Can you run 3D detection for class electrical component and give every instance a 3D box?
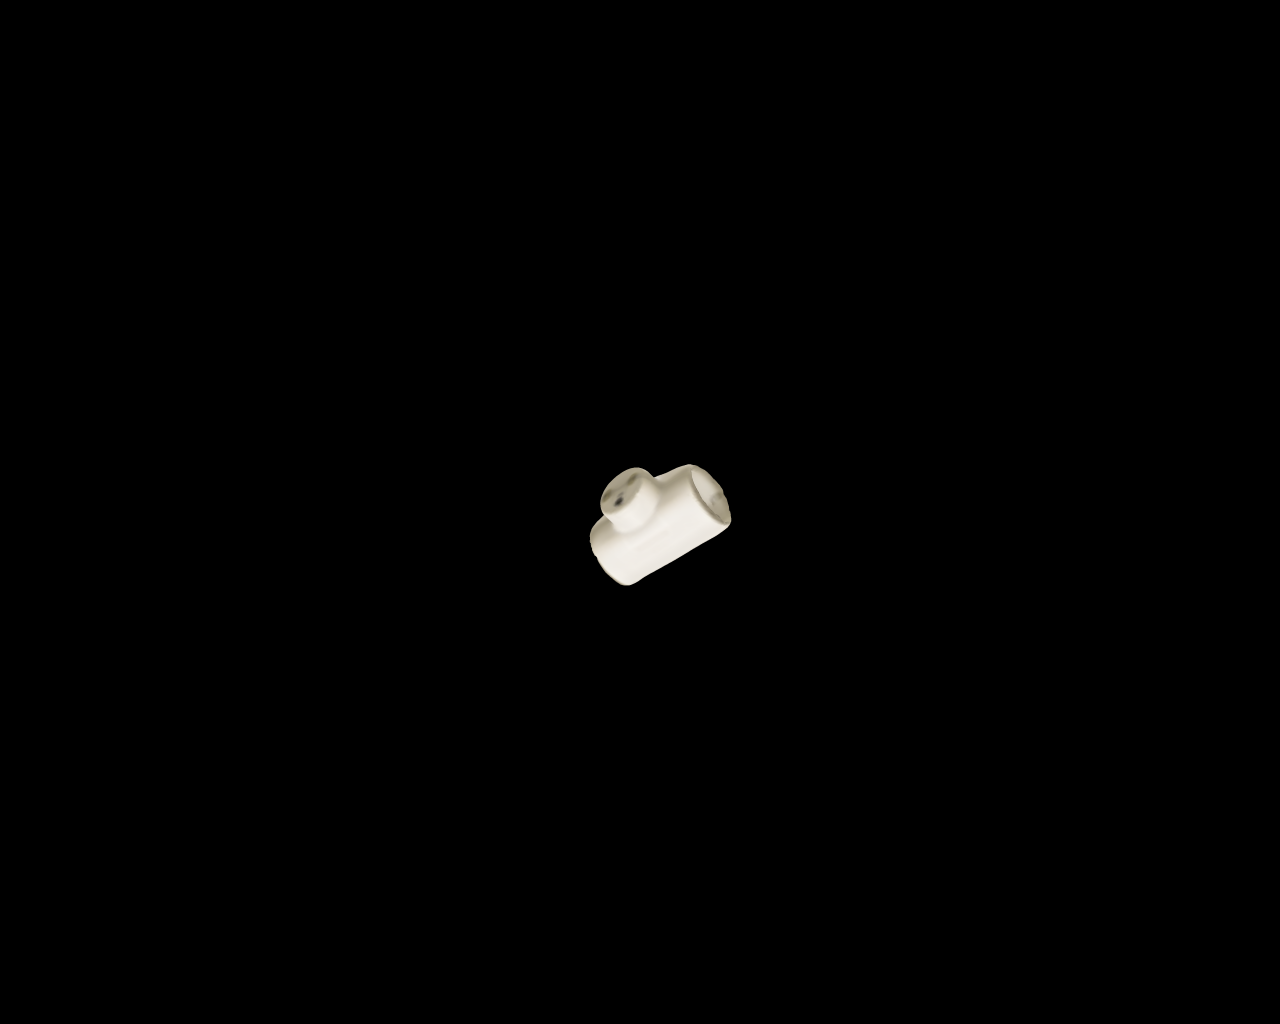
[{"bbox_3d":[0.001,-0.003,0.650,0.077,0.043,0.079,-33,-58,24],"label":"electrical component"}]
